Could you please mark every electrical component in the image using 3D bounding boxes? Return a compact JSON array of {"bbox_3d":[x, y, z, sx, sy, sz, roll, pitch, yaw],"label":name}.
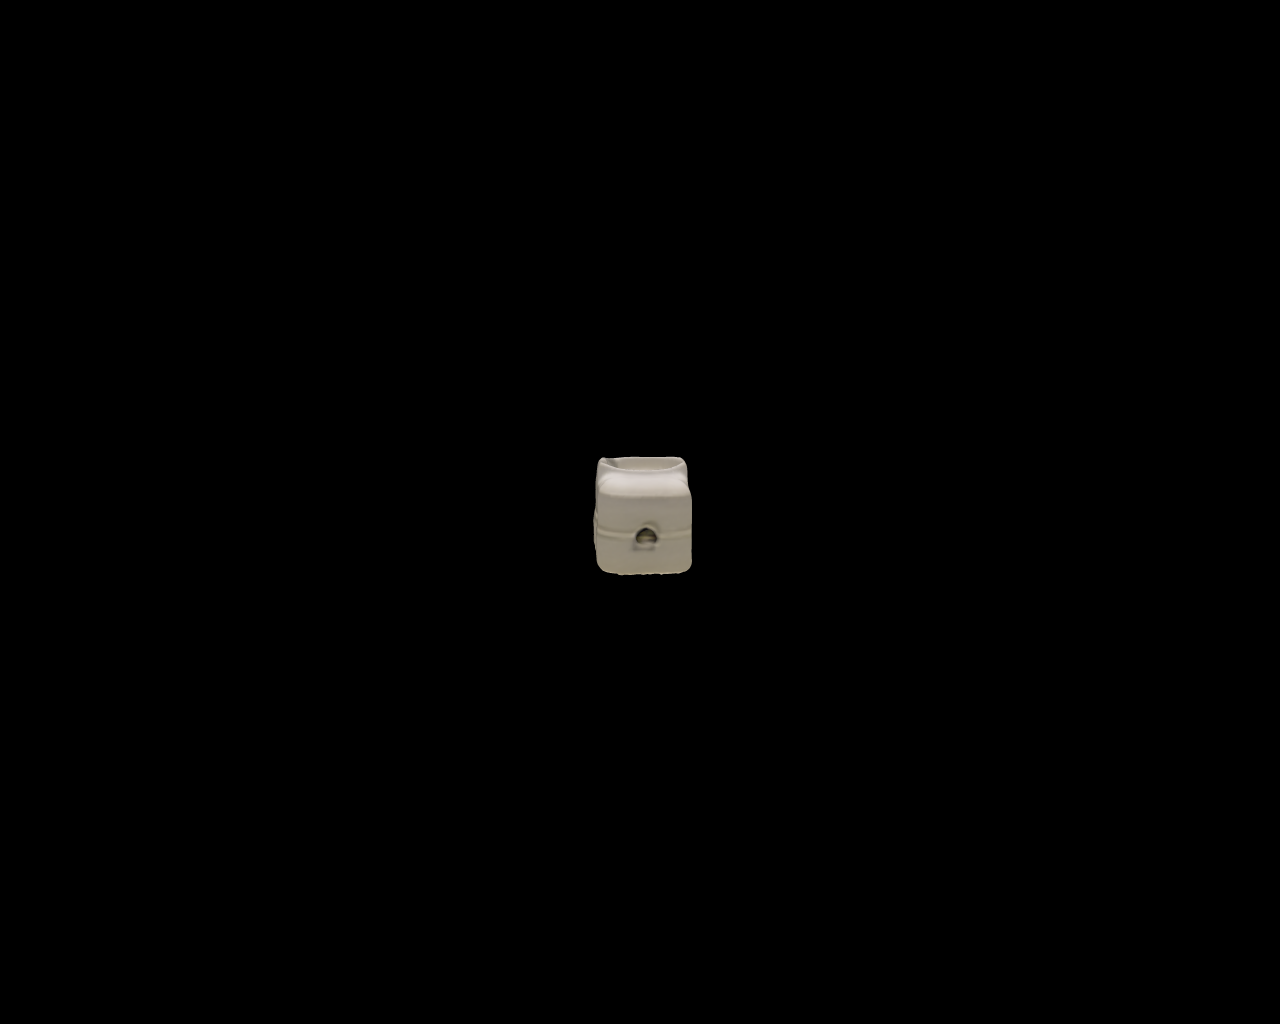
[{"bbox_3d":[0.001,-0.003,0.650,0.054,0.059,0.095,-1,11,-4],"label":"electrical component"}]
